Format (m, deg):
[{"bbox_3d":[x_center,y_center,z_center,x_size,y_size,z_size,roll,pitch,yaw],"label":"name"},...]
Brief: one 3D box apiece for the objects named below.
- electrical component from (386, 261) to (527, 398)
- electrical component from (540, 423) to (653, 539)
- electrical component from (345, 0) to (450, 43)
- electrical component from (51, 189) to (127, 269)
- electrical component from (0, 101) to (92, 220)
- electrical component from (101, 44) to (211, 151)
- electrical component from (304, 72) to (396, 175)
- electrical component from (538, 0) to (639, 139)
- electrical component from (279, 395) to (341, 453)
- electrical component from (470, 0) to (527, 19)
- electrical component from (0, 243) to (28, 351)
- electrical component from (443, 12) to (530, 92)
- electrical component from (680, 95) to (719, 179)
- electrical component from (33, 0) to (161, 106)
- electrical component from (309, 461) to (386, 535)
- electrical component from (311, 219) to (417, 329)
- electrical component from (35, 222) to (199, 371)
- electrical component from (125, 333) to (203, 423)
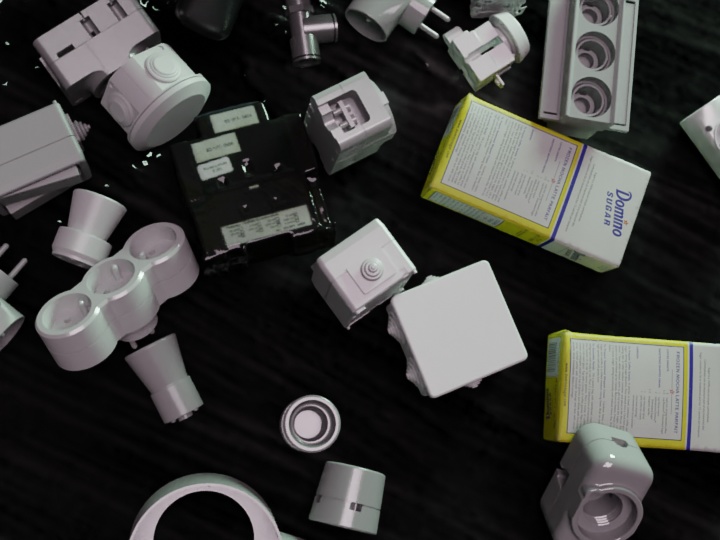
[{"bbox_3d":[0.077,0.050,0.890,0.100,0.048,0.099,-21,85,-11],"label":"electrical component"},{"bbox_3d":[0.189,0.179,0.858,0.054,0.059,0.095,17,112,-13],"label":"electrical component"},{"bbox_3d":[0.040,-0.231,0.931,0.079,0.043,0.077,34,78,-2],"label":"electrical component"},{"bbox_3d":[-0.218,-0.032,0.863,0.045,0.045,0.055,20,79,-5],"label":"electrical component"},{"bbox_3d":[-0.256,-0.087,0.857,0.096,0.061,0.061,-26,86,-11],"label":"electrical component"},{"bbox_3d":[-0.165,-0.139,0.870,0.080,0.080,0.051,-41,84,-12],"label":"electrical component"},{"bbox_3d":[-0.008,-0.121,0.884,0.056,0.089,0.050,-28,86,-11],"label":"electrical component"},{"bbox_3d":[0.195,-0.180,0.936,0.079,0.063,0.121,8,80,-7],"label":"electrical component"},{"bbox_3d":[-0.041,0.123,0.858,0.045,0.055,0.045,1,81,-8],"label":"electrical component"},{"bbox_3d":[0.119,-0.256,0.946,0.081,0.042,0.063,-2,78,-8],"label":"electrical component"},{"bbox_3d":[-0.296,0.015,0.845,0.077,0.044,0.079,38,78,-1],"label":"electrical component"},{"bbox_3d":[0.113,-0.192,0.935,0.055,0.048,0.066,-34,87,-4],"label":"electrical component"},{"bbox_3d":[0.339,-0.122,0.956,0.079,0.044,0.077,-34,87,-11],"label":"electrical component"},{"bbox_3d":[-0.212,-0.180,0.884,0.089,0.050,0.055,-36,87,-12],"label":"electrical component"},{"bbox_3d":[-0.009,0.181,0.856,0.055,0.055,0.047,15,76,-6],"label":"electrical component"},{"bbox_3d":[0.000,0.000,0.863,0.062,0.096,0.061,-35,83,-12],"label":"electrical component"},{"bbox_3d":[-0.183,0.031,0.850,0.052,0.073,0.138,25,56,37],"label":"electrical component"},{"bbox_3d":[-0.153,0.089,0.856,0.044,0.044,0.065,-27,91,-11],"label":"electrical component"}]
